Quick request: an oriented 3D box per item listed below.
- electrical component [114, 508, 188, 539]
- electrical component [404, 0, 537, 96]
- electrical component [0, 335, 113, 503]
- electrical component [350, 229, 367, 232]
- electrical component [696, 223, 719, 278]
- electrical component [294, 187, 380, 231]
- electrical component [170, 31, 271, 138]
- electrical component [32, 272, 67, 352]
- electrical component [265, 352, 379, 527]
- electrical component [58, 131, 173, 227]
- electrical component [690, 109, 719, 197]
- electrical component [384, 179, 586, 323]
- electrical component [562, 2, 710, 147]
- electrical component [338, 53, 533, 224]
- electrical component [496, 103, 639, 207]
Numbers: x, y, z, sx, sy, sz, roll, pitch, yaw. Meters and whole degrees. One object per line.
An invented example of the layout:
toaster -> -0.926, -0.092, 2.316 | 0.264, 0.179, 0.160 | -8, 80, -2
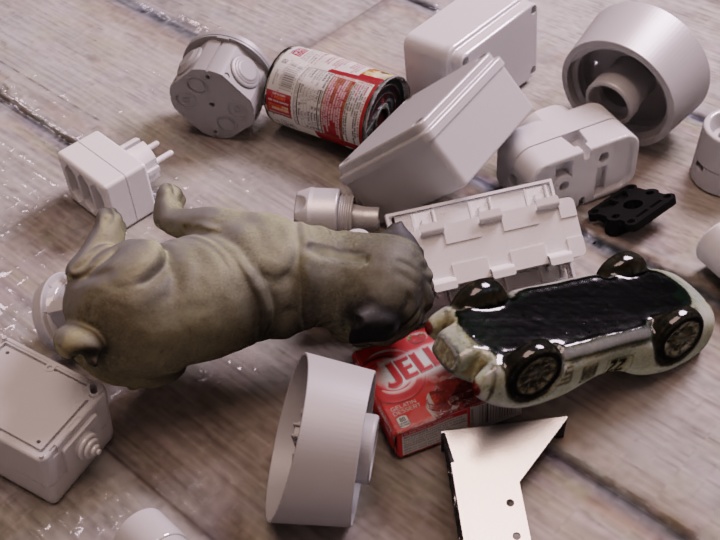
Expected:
electrical component -> -0.107, 0.163, 0.598 | 0.044, 0.044, 0.065 | -36, 47, -28
electrical component -> 0.095, -0.179, 0.900 | 0.057, 0.078, 0.113 | 28, 53, 32
electrical component -> -0.198, 0.097, 0.662 | 0.096, 0.061, 0.061 | 24, 50, 16
electrical component -> 0.000, 0.000, 0.738 | 0.043, 0.062, 0.043 | -3, 44, 3
electrical component -> 0.264, 0.001, 0.730 | 0.044, 0.044, 0.065 | -15, 50, -10
electrical component -> -0.017, -0.039, 0.792 | 0.062, 0.043, 0.043 | 2, 45, 5
electrical component -> -0.114, -0.153, 0.892 | 0.080, 0.080, 0.051 | 9, 52, 14
electrical component -> -0.181, 0.026, 0.722 | 0.057, 0.078, 0.058 | -12, 41, 23
electrical component -> -0.023, 0.099, 0.618 | 0.064, 0.099, 0.099 | 8, 46, 4
electrical component -> -0.183, -0.079, 0.844 | 0.077, 0.047, 0.066 | -36, 52, -28
electrical component -> 0.282, -0.090, 0.815 | 0.055, 0.047, 0.055 | -2, 44, 2
electrical component -> 0.086, -0.014, 0.735 | 0.121, 0.063, 0.078 | -13, 86, -8
electrical component -> 0.209, -0.146, 0.840 | 0.108, 0.108, 0.060 | 28, 59, 29
electrical component -> 0.055, -0.096, 0.798 | 0.109, 0.056, 0.108 | -22, 21, 52
electrical component -> 0.154, -0.086, 0.817 | 0.095, 0.053, 0.059 | -20, 47, -15
